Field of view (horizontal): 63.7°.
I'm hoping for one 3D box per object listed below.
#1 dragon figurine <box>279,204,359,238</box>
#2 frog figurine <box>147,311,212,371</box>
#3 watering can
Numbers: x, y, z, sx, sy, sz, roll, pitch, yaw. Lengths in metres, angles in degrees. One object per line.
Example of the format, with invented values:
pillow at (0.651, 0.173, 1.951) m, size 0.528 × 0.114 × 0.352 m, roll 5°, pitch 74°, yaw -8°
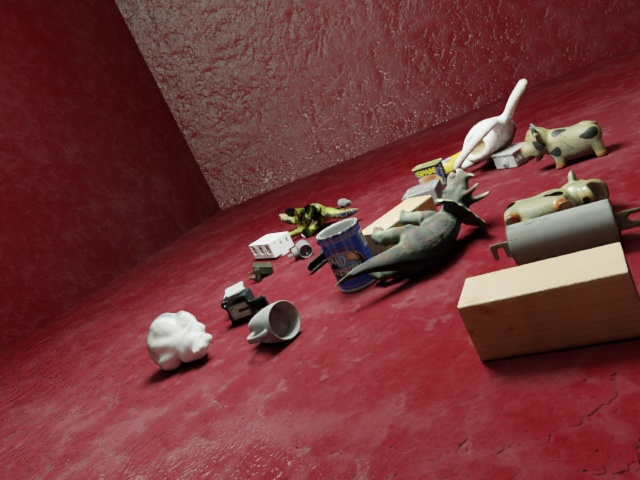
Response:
dragon figurine at (0.006, -0.096, 1.915) m, size 0.409 × 0.121 × 0.246 m, roll -6°, pitch 12°, yaw 30°
frog figurine at (-0.325, 0.236, 1.185) m, size 0.160 × 0.121 × 0.139 m, roll 11°, pitch 70°, yaw 55°
watering can at (0.550, -0.344, 1.601) m, size 0.226 × 0.105 × 0.341 m, roll -16°, pitch -31°, yaw -52°
